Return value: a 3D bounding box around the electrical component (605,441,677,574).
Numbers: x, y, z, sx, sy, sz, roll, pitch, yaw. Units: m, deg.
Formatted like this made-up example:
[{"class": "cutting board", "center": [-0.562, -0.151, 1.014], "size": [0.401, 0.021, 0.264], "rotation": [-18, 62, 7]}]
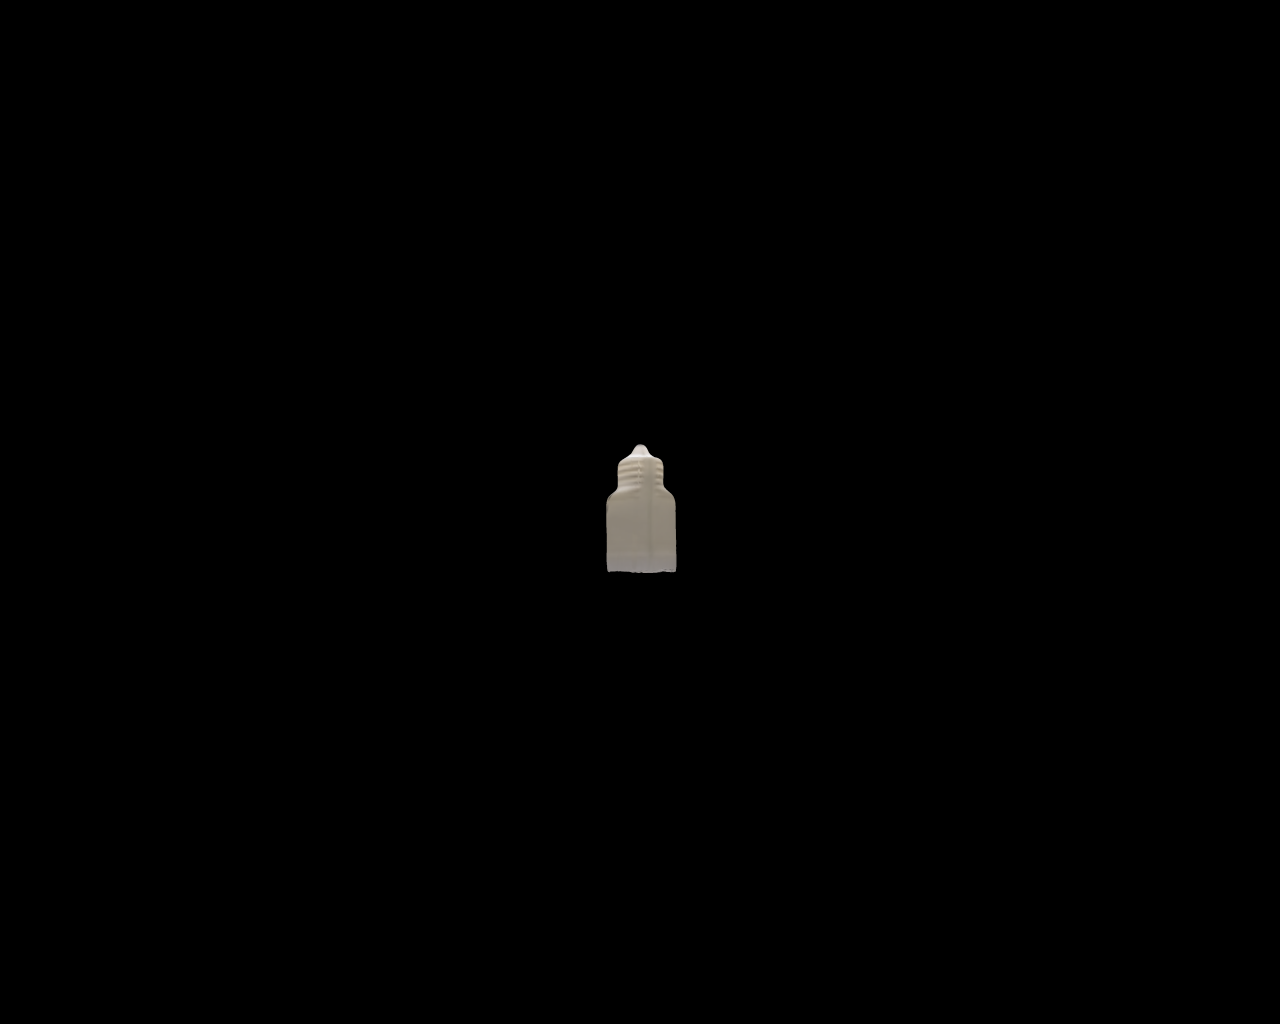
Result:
[{"class": "electrical component", "center": [0.001, -0.003, 0.650], "size": [0.043, 0.081, 0.043], "rotation": [0, -3, 0]}]
